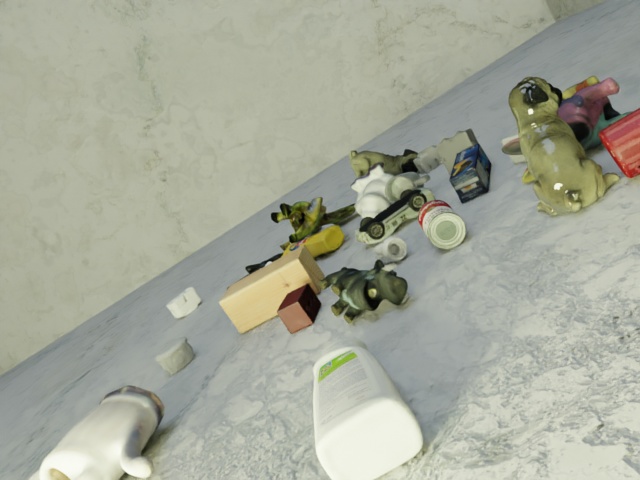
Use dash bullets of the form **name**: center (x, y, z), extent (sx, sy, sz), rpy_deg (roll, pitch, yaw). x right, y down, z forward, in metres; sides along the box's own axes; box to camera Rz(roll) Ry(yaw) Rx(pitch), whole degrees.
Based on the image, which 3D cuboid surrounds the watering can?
- **watering can**: center (-0.322, 0.321, 0.798), extent (0.344, 0.103, 0.228), rpy_deg (-26, 13, 27)

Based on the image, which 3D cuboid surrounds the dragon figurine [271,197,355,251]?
- **dragon figurine**: center (0.004, -0.074, 1.477), extent (0.245, 0.122, 0.405), rpy_deg (-21, -4, -29)

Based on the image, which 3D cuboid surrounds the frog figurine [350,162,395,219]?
- **frog figurine**: center (0.156, -0.109, 1.383), extent (0.137, 0.120, 0.163), rpy_deg (-21, 49, 13)
